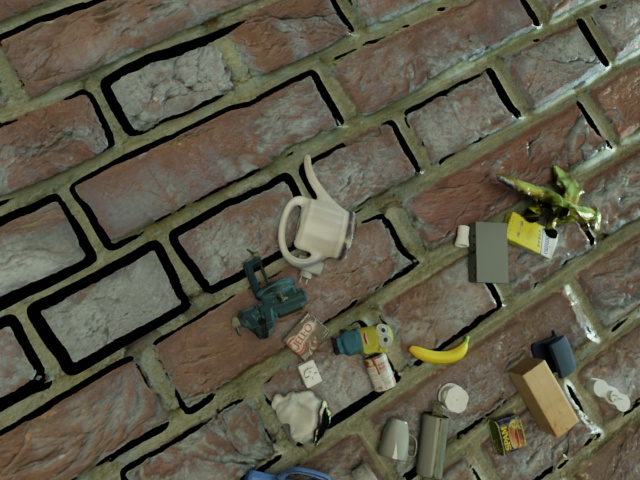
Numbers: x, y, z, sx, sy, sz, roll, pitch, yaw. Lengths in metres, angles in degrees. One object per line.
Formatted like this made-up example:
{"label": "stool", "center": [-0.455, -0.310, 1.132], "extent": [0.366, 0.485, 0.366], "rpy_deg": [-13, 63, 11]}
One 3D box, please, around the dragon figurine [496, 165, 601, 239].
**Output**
{"label": "dragon figurine", "center": [0.758, -0.149, 1.670], "extent": [0.409, 0.120, 0.248], "rpy_deg": [39, 50, -4]}

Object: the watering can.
{"label": "watering can", "center": [0.005, -0.076, 1.516], "extent": [0.224, 0.102, 0.353], "rpy_deg": [17, 70, -8]}

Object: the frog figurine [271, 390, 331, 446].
{"label": "frog figurine", "center": [-0.056, 0.487, 1.429], "extent": [0.159, 0.122, 0.137], "rpy_deg": [7, 89, 26]}
